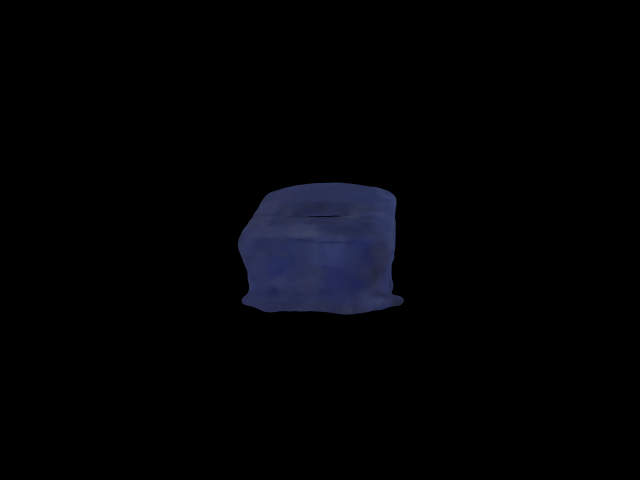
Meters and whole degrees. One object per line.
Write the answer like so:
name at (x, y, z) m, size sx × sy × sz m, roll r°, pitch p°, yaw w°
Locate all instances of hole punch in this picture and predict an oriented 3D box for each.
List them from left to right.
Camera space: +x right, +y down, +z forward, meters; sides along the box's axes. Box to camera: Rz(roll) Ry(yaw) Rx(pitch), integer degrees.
hole punch at (0.004, 0.001, 0.400) m, size 0.108 × 0.091 × 0.101 m, roll 0°, pitch 0°, yaw 8°
